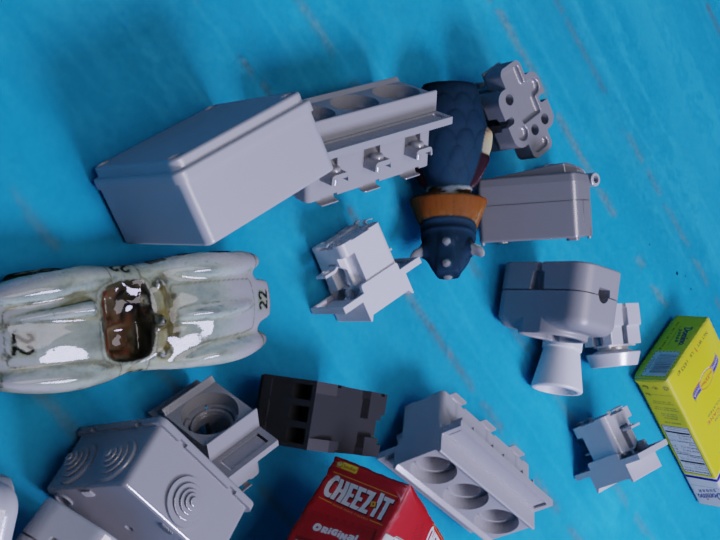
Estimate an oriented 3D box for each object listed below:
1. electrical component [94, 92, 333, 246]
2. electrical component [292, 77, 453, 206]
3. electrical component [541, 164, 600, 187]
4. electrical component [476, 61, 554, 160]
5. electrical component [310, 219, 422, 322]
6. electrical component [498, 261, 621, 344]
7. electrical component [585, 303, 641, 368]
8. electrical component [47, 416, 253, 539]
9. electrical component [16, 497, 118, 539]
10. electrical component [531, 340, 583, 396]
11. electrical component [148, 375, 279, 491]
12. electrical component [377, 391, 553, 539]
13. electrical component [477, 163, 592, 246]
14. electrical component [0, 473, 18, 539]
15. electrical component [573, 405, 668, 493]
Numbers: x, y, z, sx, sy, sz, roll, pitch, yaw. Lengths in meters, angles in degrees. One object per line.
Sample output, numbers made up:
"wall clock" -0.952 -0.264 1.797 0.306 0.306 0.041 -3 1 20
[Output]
"electrical component" -0.093 -0.063 0.679 0.109 0.109 0.056 -35 113 -33
"electrical component" -0.005 -0.093 0.776 0.121 0.079 0.063 -21 124 -37
"electrical component" 0.178 -0.075 0.923 0.035 0.061 0.035 1 89 -38
"electrical component" 0.115 -0.127 0.876 0.058 0.057 0.078 -38 112 -32
"electrical component" 0.000 0.000 0.794 0.081 0.042 0.063 -33 108 -34
"electrical component" 0.163 0.027 0.888 0.054 0.095 0.059 15 80 -37
"electrical component" 0.227 0.060 0.971 0.066 0.048 0.055 0 82 -38
"electrical component" -0.129 0.138 0.655 0.099 0.100 0.048 50 48 -27
"electrical component" -0.170 0.179 0.624 0.054 0.095 0.059 28 65 13
"electrical component" 0.175 0.073 0.933 0.044 0.044 0.065 22 71 -36
"electrical component" -0.094 0.112 0.699 0.042 0.081 0.063 -35 139 -32
"electrical component" 0.083 0.153 0.840 0.121 0.079 0.063 43 36 -30
"electrical component" 0.135 -0.053 0.873 0.062 0.096 0.061 -8 95 -68
"electrical component" -0.225 0.134 0.579 0.059 0.095 0.053 17 80 -37
"electrical component" 0.226 0.157 0.954 0.042 0.081 0.063 -15 76 -38
